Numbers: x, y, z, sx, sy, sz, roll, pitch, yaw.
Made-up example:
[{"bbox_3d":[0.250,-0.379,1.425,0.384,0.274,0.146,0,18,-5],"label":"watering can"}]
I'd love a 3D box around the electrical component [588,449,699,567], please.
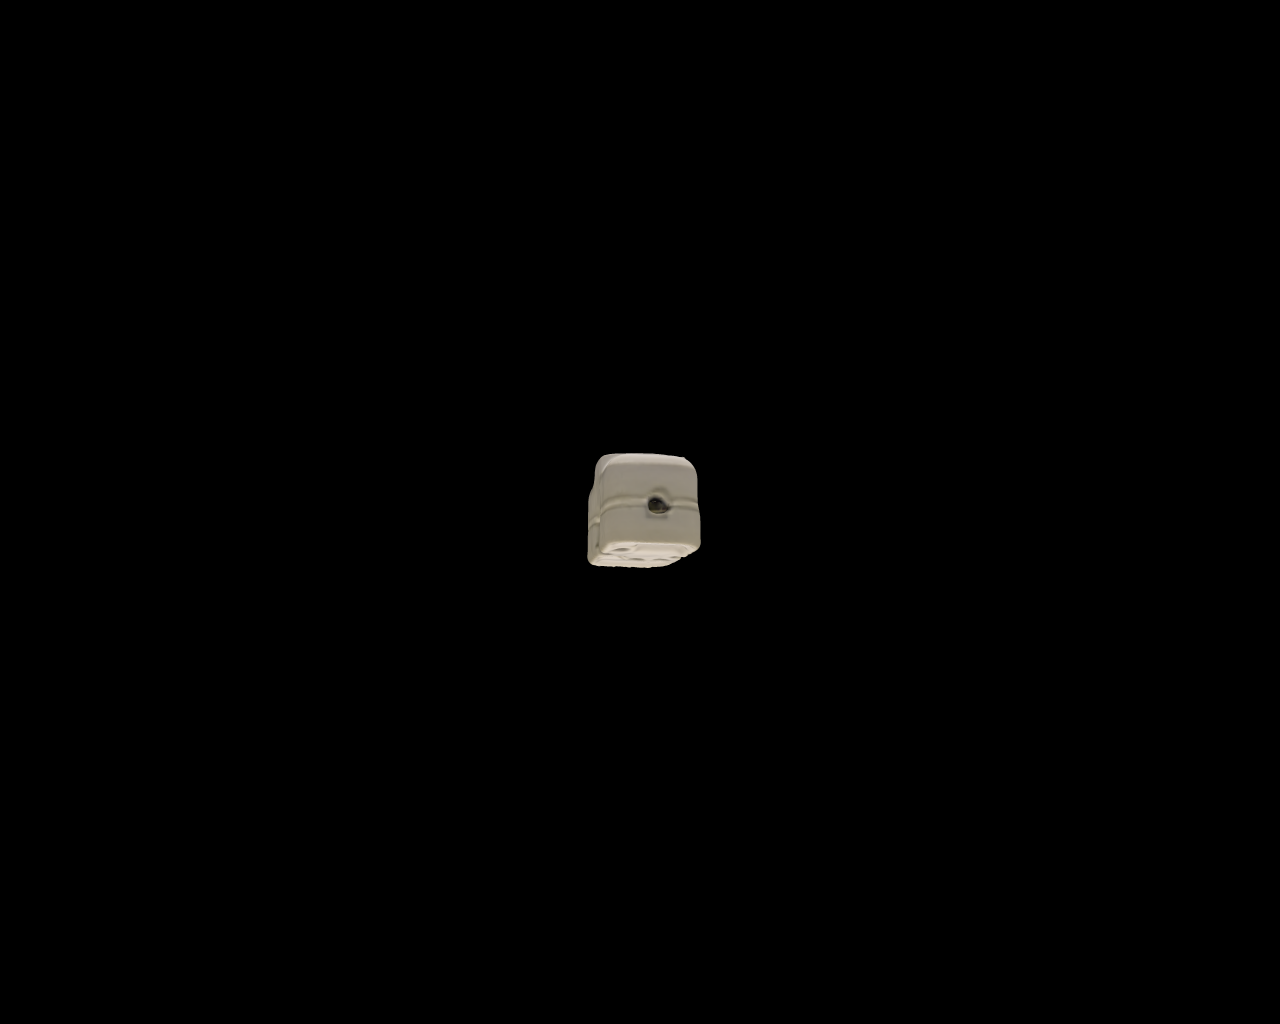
[{"bbox_3d":[0.001,-0.003,0.650,0.054,0.059,0.095,2,-12,-11],"label":"electrical component"}]
